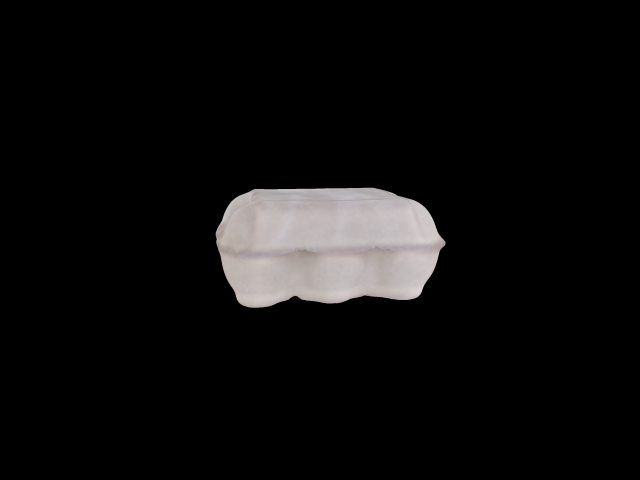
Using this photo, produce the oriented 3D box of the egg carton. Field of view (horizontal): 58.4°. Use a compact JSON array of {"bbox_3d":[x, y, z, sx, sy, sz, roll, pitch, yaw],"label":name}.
[{"bbox_3d":[0.004,0.001,0.400,0.150,0.069,0.107,-2,11,-11],"label":"egg carton"}]
